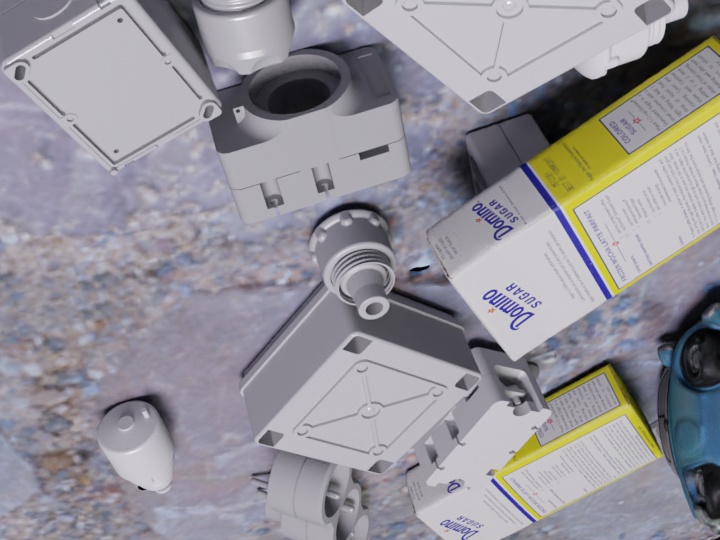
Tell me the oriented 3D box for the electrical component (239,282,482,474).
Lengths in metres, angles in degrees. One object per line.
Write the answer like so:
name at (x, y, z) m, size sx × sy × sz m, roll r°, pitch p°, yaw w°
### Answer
electrical component at (0.000, 0.068, 0.673) m, size 0.109 × 0.056 × 0.108 m, roll 21°, pitch 123°, yaw -35°

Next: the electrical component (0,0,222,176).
electrical component at (-0.108, -0.094, 0.476) m, size 0.062 × 0.061 × 0.096 m, roll -28°, pitch 144°, yaw 8°

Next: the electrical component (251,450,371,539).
electrical component at (-0.042, 0.162, 0.754) m, size 0.074 × 0.052 × 0.138 m, roll 13°, pitch 147°, yaw 20°

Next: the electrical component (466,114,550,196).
electrical component at (0.106, -0.050, 0.602) m, size 0.077 × 0.047 × 0.065 m, roll -19°, pitch 136°, yaw -2°

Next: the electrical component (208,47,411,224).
electrical component at (-0.026, -0.070, 0.532) m, size 0.089 × 0.050 × 0.055 m, roll -17°, pitch 137°, yaw -3°

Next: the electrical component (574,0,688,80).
electrical component at (0.134, -0.126, 0.540) m, size 0.062 × 0.048 × 0.048 m, roll -20°, pitch 137°, yaw -10°

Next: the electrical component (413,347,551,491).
electrical component at (0.078, 0.099, 0.733) m, size 0.050 × 0.055 × 0.089 m, roll 14°, pitch 127°, yaw -31°

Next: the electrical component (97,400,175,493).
electrical component at (-0.137, 0.117, 0.683) m, size 0.040 × 0.040 × 0.078 m, roll -18°, pitch 137°, yaw -3°

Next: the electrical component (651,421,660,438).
electrical component at (0.333, 0.155, 0.878) m, size 0.105 × 0.060 × 0.186 m, roll -37°, pitch 134°, yaw 17°

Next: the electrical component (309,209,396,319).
electrical component at (0.000, 0.000, 0.602) m, size 0.048 × 0.062 × 0.048 m, roll -10°, pitch 136°, yaw -10°

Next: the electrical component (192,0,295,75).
electrical component at (-0.054, -0.122, 0.476) m, size 0.043 × 0.043 × 0.062 m, roll -15°, pitch 135°, yaw -5°

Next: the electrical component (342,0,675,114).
electrical component at (0.064, -0.135, 0.474) m, size 0.109 × 0.056 × 0.109 m, roll -26°, pitch 140°, yaw 35°
